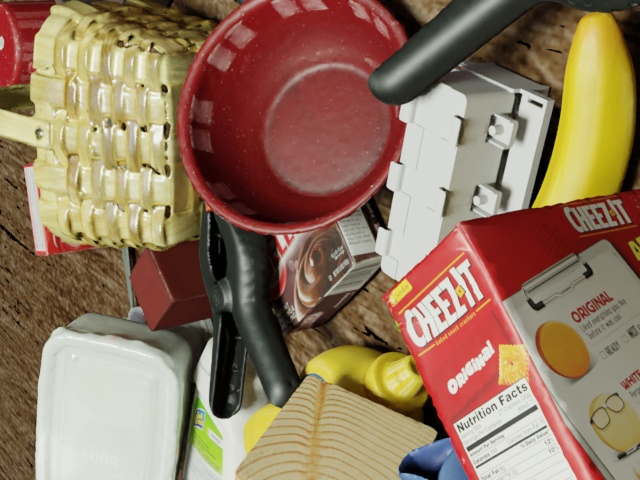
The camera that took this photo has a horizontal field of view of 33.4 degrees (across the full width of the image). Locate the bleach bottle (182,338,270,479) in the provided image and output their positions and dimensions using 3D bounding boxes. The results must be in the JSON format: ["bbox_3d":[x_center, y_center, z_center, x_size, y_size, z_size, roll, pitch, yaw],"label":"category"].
[{"bbox_3d":[-0.067,0.178,0.847,0.103,0.067,0.251,29,119,47],"label":"bleach bottle"}]

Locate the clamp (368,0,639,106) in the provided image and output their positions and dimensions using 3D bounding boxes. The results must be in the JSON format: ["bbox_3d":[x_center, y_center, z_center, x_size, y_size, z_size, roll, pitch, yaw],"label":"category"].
[{"bbox_3d":[0.114,-0.157,0.507,0.210,0.036,0.164,-8,67,45],"label":"clamp"}]

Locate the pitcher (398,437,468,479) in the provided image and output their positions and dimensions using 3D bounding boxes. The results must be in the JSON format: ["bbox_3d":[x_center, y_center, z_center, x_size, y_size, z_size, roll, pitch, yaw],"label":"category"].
[{"bbox_3d":[0.105,0.226,0.577,0.149,0.144,0.243,-120,34,-44],"label":"pitcher"}]

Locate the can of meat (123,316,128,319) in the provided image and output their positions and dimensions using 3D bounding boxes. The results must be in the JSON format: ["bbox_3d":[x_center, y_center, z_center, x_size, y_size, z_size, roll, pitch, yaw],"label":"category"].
[{"bbox_3d":[-0.181,0.117,0.956,0.058,0.101,0.084,-31,75,55],"label":"can of meat"}]

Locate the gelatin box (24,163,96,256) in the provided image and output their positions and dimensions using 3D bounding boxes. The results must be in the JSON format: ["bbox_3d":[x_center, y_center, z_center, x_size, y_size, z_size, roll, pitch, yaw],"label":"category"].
[{"bbox_3d":[-0.238,-0.033,1.020,0.030,0.073,0.089,-1,97,54],"label":"gelatin box"}]

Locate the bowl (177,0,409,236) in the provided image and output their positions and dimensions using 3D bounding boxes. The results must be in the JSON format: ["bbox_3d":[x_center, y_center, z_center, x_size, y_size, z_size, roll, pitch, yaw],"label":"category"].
[{"bbox_3d":[-0.007,-0.076,0.666,0.162,0.055,0.162,-5,76,23],"label":"bowl"}]

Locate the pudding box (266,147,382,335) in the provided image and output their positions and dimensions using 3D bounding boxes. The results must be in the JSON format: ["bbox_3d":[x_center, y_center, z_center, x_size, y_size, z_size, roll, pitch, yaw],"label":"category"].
[{"bbox_3d":[-0.005,0.001,0.733,0.114,0.039,0.090,-47,60,48],"label":"pudding box"}]

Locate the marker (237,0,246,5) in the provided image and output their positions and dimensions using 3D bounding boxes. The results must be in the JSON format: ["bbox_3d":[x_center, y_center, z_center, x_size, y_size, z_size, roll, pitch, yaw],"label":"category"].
[{"bbox_3d":[-0.035,-0.135,0.758,0.020,0.020,0.121,-42,65,51],"label":"marker"}]

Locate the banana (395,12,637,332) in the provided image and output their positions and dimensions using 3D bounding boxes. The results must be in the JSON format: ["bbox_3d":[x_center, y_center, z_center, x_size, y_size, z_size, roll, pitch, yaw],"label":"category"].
[{"bbox_3d":[0.114,-0.016,0.540,0.198,0.069,0.037,-61,24,23],"label":"banana"}]

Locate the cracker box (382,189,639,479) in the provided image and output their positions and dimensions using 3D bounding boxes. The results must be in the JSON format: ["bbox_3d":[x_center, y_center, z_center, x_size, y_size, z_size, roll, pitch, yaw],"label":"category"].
[{"bbox_3d":[0.143,0.088,0.443,0.072,0.163,0.214,-47,61,46],"label":"cracker box"}]

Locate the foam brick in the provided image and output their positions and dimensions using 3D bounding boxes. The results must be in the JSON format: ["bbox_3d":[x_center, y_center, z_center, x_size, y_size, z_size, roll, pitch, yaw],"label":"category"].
[{"bbox_3d":[-0.102,0.033,0.844,0.051,0.078,0.053,-48,60,46],"label":"foam brick"}]

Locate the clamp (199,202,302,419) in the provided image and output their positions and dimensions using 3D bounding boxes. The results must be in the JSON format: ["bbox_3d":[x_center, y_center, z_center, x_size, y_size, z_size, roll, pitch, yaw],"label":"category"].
[{"bbox_3d":[-0.061,0.048,0.759,0.120,0.039,0.171,-34,62,51],"label":"clamp"}]

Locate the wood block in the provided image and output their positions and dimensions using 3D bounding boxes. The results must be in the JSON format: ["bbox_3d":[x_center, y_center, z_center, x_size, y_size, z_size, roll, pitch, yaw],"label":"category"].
[{"bbox_3d":[0.003,0.198,0.671,0.090,0.090,0.206,22,134,19],"label":"wood block"}]

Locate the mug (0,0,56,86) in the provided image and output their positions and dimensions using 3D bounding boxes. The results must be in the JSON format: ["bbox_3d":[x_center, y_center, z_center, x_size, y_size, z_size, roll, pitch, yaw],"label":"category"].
[{"bbox_3d":[-0.257,-0.177,1.002,0.117,0.081,0.093,50,135,35],"label":"mug"}]

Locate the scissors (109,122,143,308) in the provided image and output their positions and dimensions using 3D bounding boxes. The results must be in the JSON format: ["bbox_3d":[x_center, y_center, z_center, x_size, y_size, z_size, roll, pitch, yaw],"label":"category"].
[{"bbox_3d":[-0.176,-0.036,0.983,0.096,0.016,0.202,-20,82,54],"label":"scissors"}]

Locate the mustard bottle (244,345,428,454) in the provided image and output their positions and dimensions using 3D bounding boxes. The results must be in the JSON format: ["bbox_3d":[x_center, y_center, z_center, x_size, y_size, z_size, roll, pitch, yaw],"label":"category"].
[{"bbox_3d":[0.018,0.125,0.717,0.096,0.058,0.192,60,140,16],"label":"mustard bottle"}]
